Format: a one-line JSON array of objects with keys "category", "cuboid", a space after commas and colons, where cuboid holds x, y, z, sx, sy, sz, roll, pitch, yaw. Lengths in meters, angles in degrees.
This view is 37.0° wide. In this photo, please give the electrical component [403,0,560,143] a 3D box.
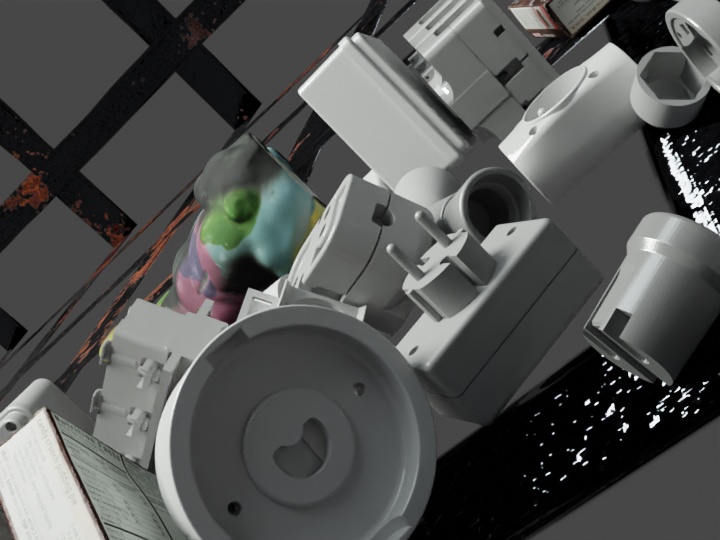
[{"category": "electrical component", "cuboid": [0.081, -0.135, 0.729, 0.062, 0.089, 0.150, -43, 14, 10]}]

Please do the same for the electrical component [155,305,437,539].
[{"category": "electrical component", "cuboid": [-0.030, 0.073, 0.434, 0.108, 0.108, 0.060, -52, 9, -25]}]

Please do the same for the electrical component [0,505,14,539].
[{"category": "electrical component", "cuboid": [-0.187, 0.174, 0.606, 0.108, 0.108, 0.060, -52, 8, -23]}]

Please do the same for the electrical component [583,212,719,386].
[{"category": "electrical component", "cuboid": [0.101, 0.010, 0.360, 0.046, 0.040, 0.040, -55, 15, -11]}]

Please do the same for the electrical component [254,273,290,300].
[{"category": "electrical component", "cuboid": [-0.043, 0.047, 0.650, 0.074, 0.052, 0.138, -38, 16, 30]}]

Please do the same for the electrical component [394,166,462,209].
[{"category": "electrical component", "cuboid": [0.042, -0.031, 0.649, 0.044, 0.044, 0.065, -41, 19, 19]}]

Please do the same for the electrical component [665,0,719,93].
[{"category": "electrical component", "cuboid": [0.168, -0.106, 0.463, 0.047, 0.055, 0.055, -40, 14, 7]}]

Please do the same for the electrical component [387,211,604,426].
[{"category": "electrical component", "cuboid": [0.044, 0.009, 0.454, 0.083, 0.076, 0.047, -49, 14, -14]}]

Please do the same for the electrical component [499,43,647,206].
[{"category": "electrical component", "cuboid": [0.113, -0.080, 0.571, 0.077, 0.044, 0.079, -43, 14, 11]}]

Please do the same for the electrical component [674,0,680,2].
[{"category": "electrical component", "cuboid": [0.154, -0.233, 0.663, 0.061, 0.089, 0.150, -47, 46, -10]}]

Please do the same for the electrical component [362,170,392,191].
[{"category": "electrical component", "cuboid": [0.001, -0.021, 0.725, 0.077, 0.047, 0.065, -44, 14, 14]}]

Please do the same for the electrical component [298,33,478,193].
[{"category": "electrical component", "cuboid": [0.022, -0.102, 0.727, 0.056, 0.108, 0.108, -44, 0, 13]}]

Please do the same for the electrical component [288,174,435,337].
[{"category": "electrical component", "cuboid": [0.000, 0.000, 0.590, 0.095, 0.059, 0.053, 126, 164, -49]}]

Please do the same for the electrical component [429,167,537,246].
[{"category": "electrical component", "cuboid": [0.061, -0.027, 0.583, 0.044, 0.044, 0.065, -51, 10, -19]}]

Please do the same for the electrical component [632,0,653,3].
[{"category": "electrical component", "cuboid": [0.184, -0.202, 0.725, 0.044, 0.044, 0.065, -42, 19, 14]}]

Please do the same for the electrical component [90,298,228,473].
[{"category": "electrical component", "cuboid": [-0.132, 0.082, 0.683, 0.078, 0.063, 0.121, -68, -3, -58]}]

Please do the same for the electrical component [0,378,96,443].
[{"category": "electrical component", "cuboid": [-0.217, 0.144, 0.757, 0.078, 0.113, 0.057, -41, 12, 19]}]

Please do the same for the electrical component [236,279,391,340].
[{"category": "electrical component", "cuboid": [-0.029, 0.046, 0.573, 0.063, 0.081, 0.042, 112, 175, -47]}]
